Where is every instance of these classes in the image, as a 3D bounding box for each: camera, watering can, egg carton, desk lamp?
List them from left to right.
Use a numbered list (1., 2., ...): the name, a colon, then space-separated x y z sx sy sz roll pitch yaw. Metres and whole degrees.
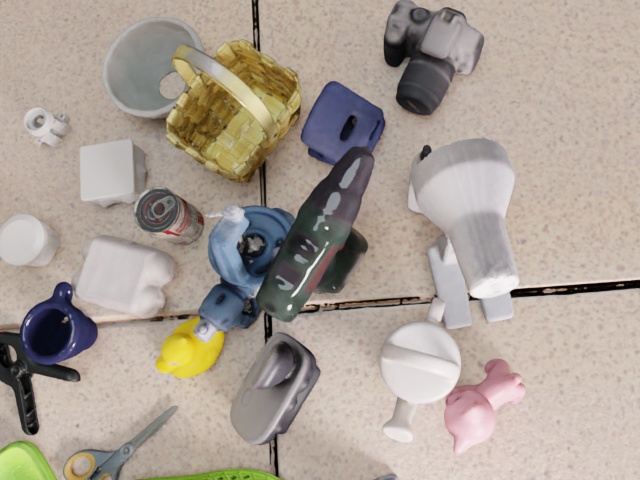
1. egg carton: -0.294 0.053 0.859 0.150 0.069 0.107 13 82 11
2. watering can: 0.123 0.159 0.709 0.100 0.194 0.173 -5 79 9
3. camera: 0.149 -0.263 0.831 0.143 0.101 0.137 25 84 13
4. desk lamp: 0.191 0.001 0.717 0.118 0.214 0.203 -13 78 7

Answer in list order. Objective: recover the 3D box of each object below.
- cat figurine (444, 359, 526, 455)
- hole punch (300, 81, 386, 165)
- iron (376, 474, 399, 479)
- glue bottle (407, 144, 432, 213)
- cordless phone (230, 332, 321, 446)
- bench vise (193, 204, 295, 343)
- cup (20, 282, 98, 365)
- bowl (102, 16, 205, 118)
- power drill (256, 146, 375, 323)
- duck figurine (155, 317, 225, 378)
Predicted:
1. cat figurine: 0.205 0.209 0.726 0.128 0.118 0.067 -39 76 1
2. hole punch: 0.037 -0.163 0.835 0.101 0.091 0.109 25 84 13
3. iron: 0.017 0.411 0.706 0.118 0.141 0.258 34 86 14
4. glue bottle: 0.140 -0.091 0.763 0.037 0.173 0.078 18 83 12
5. cordless phone: -0.074 0.194 0.738 0.094 0.185 0.148 26 85 13
6. bench vise: -0.102 0.040 0.753 0.121 0.220 0.207 10 81 11
7. cup: -0.371 0.123 0.845 0.091 0.095 0.118 6 81 10
8. bowl: -0.251 -0.261 0.908 0.167 0.075 0.167 -2 79 9
9. power drill: 0.007 0.003 0.749 0.075 0.208 0.230 31 86 14
10. duck figurine: -0.190 0.152 0.816 0.104 0.086 0.077 -44 76 -1
